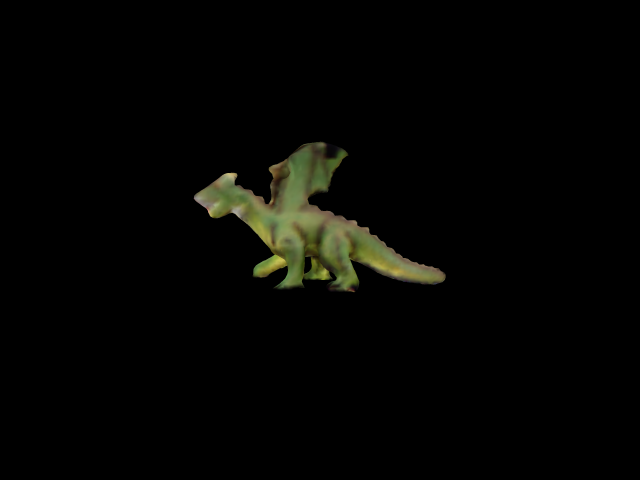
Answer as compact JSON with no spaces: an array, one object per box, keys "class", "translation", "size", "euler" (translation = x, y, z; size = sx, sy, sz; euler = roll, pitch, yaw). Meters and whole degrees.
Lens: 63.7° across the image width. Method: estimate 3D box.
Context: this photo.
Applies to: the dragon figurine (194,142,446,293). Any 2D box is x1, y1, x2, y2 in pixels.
[{"class":"dragon figurine","translation":[0.003,-0.043,0.850],"size":[0.410,0.243,0.122],"euler":[0,1,-4]}]
